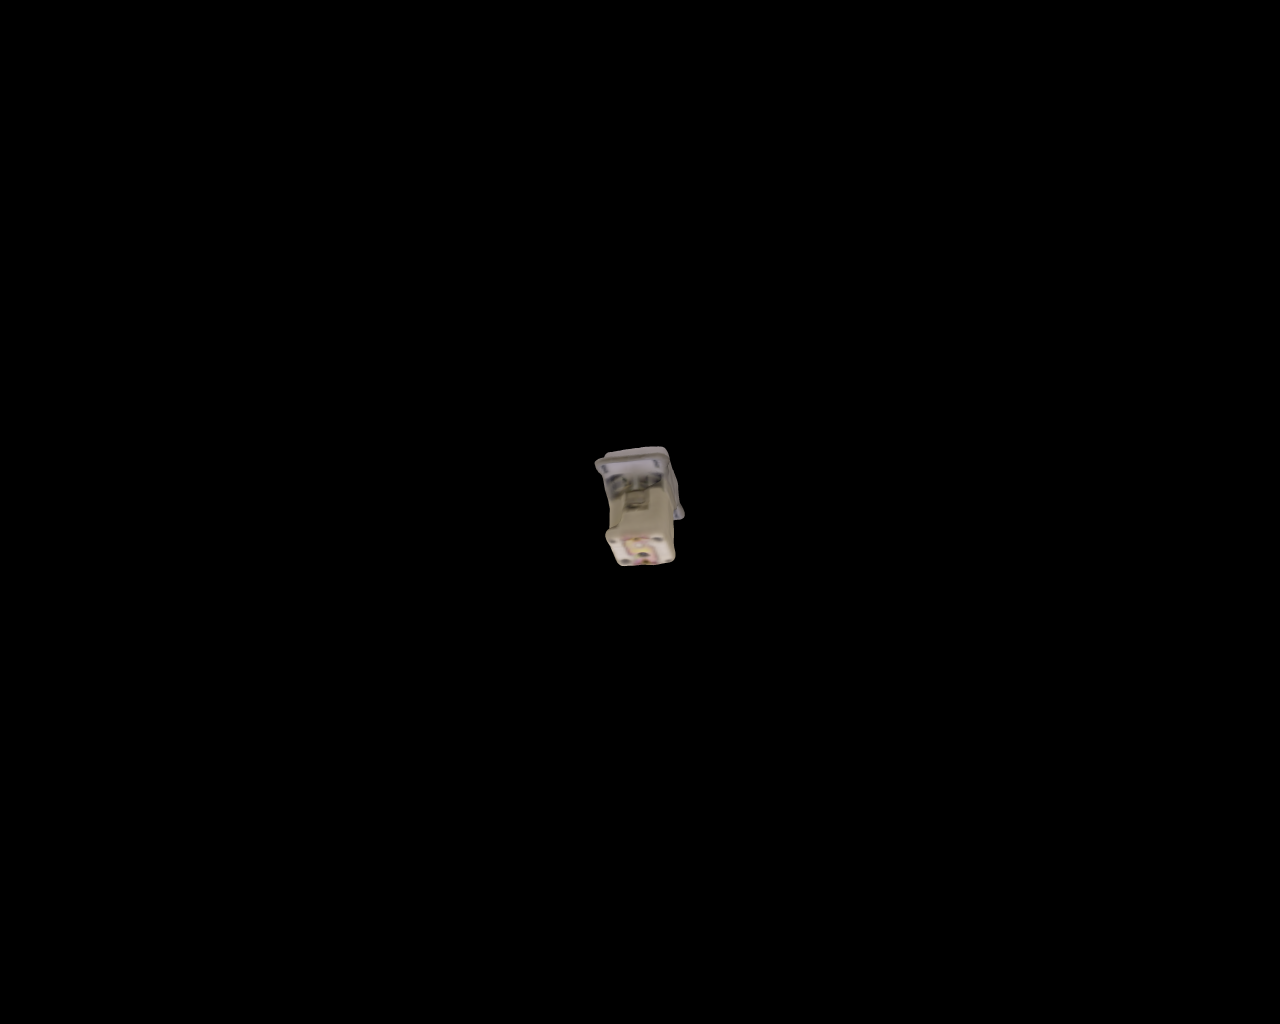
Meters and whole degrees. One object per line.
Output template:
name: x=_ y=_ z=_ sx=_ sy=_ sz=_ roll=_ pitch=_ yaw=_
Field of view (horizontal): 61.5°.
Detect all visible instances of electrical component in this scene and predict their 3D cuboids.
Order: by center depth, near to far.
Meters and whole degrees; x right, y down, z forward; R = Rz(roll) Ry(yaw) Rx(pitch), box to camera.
electrical component: x=0.001 y=-0.003 z=0.650 sx=0.042 sy=0.064 sz=0.081 roll=-5 pitch=-28 yaw=10
